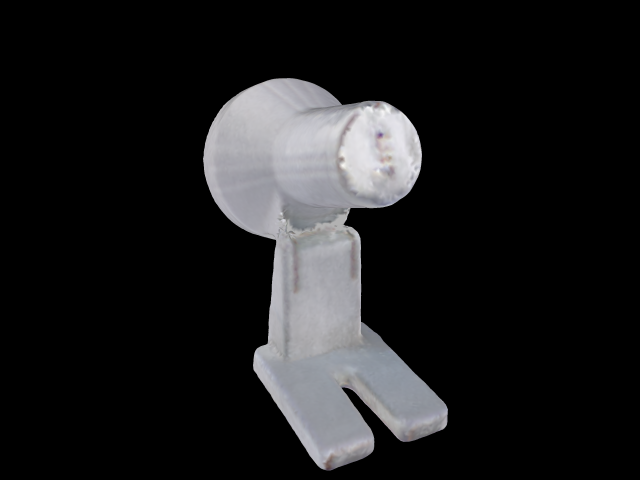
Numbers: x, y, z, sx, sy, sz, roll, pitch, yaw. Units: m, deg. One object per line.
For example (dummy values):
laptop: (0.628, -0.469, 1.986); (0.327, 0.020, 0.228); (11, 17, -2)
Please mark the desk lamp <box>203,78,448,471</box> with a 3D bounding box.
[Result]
desk lamp: (0.004, 0.001, 0.400); (0.118, 0.214, 0.202); (-12, 27, -25)
